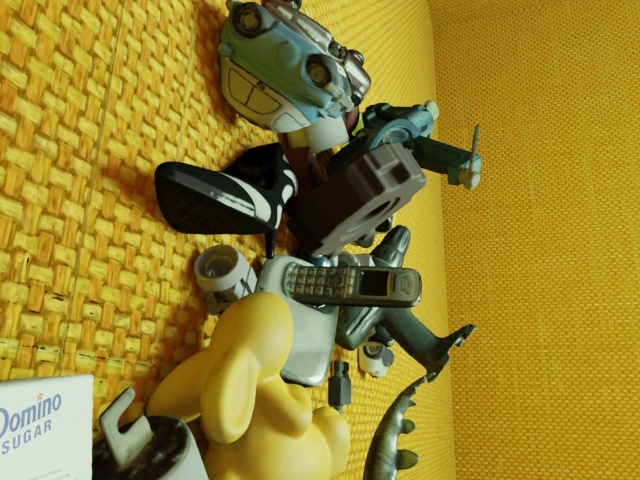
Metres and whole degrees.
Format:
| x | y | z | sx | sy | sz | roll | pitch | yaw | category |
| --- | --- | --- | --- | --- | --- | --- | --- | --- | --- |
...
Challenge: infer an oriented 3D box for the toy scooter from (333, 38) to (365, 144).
| x | y | z | sx | sy | sz | roll | pitch | yaw | category |
| --- | --- | --- | --- | --- | --- | --- | --- | --- | --- |
| 0.033 | -0.229 | 0.880 | 0.135 | 0.075 | 0.184 | 37 | 47 | -60 | toy scooter |

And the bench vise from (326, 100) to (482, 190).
| x | y | z | sx | sy | sz | roll | pitch | yaw | category |
| --- | --- | --- | --- | --- | --- | --- | --- | --- | --- |
| 0.137 | -0.125 | 0.768 | 0.224 | 0.241 | 0.128 | -27 | 125 | -31 | bench vise |

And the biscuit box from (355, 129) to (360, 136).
| x | y | z | sx | sy | sz | roll | pitch | yaw | category |
| --- | --- | --- | --- | --- | --- | --- | --- | --- | --- |
| 0.060 | -0.094 | 0.861 | 0.062 | 0.059 | 0.203 | 119 | -8 | -47 | biscuit box |

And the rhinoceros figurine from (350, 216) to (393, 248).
| x | y | z | sx | sy | sz | roll | pitch | yaw | category |
| --- | --- | --- | --- | --- | --- | --- | --- | --- | --- |
| 0.078 | -0.068 | 0.931 | 0.073 | 0.112 | 0.190 | 106 | -16 | -46 | rhinoceros figurine |

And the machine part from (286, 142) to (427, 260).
| x | y | z | sx | sy | sz | roll | pitch | yaw | category |
| --- | --- | --- | --- | --- | --- | --- | --- | --- | --- |
| 0.047 | -0.043 | 0.640 | 0.056 | 0.179 | 0.179 | 56 | 14 | 12 | machine part |

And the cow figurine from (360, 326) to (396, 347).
| x | y | z | sx | sy | sz | roll | pitch | yaw | category |
| --- | --- | --- | --- | --- | --- | --- | --- | --- | --- |
| 0.089 | 0.102 | 0.931 | 0.068 | 0.098 | 0.167 | 43 | 47 | -57 | cow figurine |

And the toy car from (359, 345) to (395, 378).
| x | y | z | sx | sy | sz | roll | pitch | yaw | category |
| --- | --- | --- | --- | --- | --- | --- | --- | --- | --- |
| 0.109 | 0.165 | 1.044 | 0.073 | 0.056 | 0.202 | 47 | 40 | -52 | toy car |

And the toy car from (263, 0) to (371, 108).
| x | y | z | sx | sy | sz | roll | pitch | yaw | category |
| --- | --- | --- | --- | --- | --- | --- | --- | --- | --- |
| 0.002 | -0.269 | 0.751 | 0.202 | 0.053 | 0.089 | 33 | 54 | -38 | toy car |

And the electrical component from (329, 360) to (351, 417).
| x | y | z | sx | sy | sz | roll | pitch | yaw | category |
| --- | --- | --- | --- | --- | --- | --- | --- | --- | --- |
| 0.033 | 0.237 | 0.845 | 0.063 | 0.021 | 0.094 | 42 | 46 | -65 | electrical component |

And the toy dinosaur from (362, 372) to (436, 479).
| x | y | z | sx | sy | sz | roll | pitch | yaw | category |
| --- | --- | --- | --- | --- | --- | --- | --- | --- | --- |
| 0.057 | 0.371 | 0.609 | 0.105 | 0.199 | 0.471 | 65 | 29 | -53 | toy dinosaur |

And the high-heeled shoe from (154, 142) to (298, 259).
| x | y | z | sx | sy | sz | roll | pitch | yaw | category |
| --- | --- | --- | --- | --- | --- | --- | --- | --- | --- |
| -0.076 | -0.069 | 0.508 | 0.248 | 0.086 | 0.145 | 49 | 38 | -69 | high-heeled shoe |

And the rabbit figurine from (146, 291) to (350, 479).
| x | y | z | sx | sy | sz | roll | pitch | yaw | category |
| --- | --- | --- | --- | --- | --- | --- | --- | --- | --- |
| -0.064 | 0.131 | 0.455 | 0.162 | 0.122 | 0.173 | 5 | 83 | -55 | rabbit figurine |

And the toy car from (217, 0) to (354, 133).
| x | y | z | sx | sy | sz | roll | pitch | yaw | category |
| --- | --- | --- | --- | --- | --- | --- | --- | --- | --- |
| -0.048 | -0.167 | 0.567 | 0.103 | 0.162 | 0.109 | -51 | 171 | 9 | toy car |

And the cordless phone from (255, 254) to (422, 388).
| x | y | z | sx | sy | sz | roll | pitch | yaw | category |
| --- | --- | --- | --- | --- | --- | --- | --- | --- | --- |
| 0.017 | 0.087 | 0.580 | 0.088 | 0.184 | 0.147 | 72 | 22 | -46 | cordless phone |

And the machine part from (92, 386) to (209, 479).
| x | y | z | sx | sy | sz | roll | pitch | yaw | category |
| --- | --- | --- | --- | --- | --- | --- | --- | --- | --- |
| -0.101 | 0.210 | 0.363 | 0.079 | 0.079 | 0.243 | -57 | 139 | -62 | machine part |

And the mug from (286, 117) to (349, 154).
| x | y | z | sx | sy | sz | roll | pitch | yaw | category |
| --- | --- | --- | --- | --- | --- | --- | --- | --- | --- |
| -0.009 | -0.175 | 0.738 | 0.109 | 0.081 | 0.107 | -42 | 116 | -59 | mug |

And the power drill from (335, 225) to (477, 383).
| x | y | z | sx | sy | sz | roll | pitch | yaw | category |
| --- | --- | --- | --- | --- | --- | --- | --- | --- | --- |
| 0.140 | 0.104 | 0.850 | 0.232 | 0.207 | 0.086 | -47 | 168 | -20 | power drill |

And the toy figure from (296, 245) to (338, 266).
| x | y | z | sx | sy | sz | roll | pitch | yaw | category |
| --- | --- | --- | --- | --- | --- | --- | --- | --- | --- |
| -0.003 | -0.002 | 0.746 | 0.058 | 0.064 | 0.154 | 22 | 61 | -29 | toy figure |

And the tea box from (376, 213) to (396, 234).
| x | y | z | sx | sy | sz | roll | pitch | yaw | category |
| --- | --- | --- | --- | --- | --- | --- | --- | --- | --- |
| 0.121 | -0.104 | 1.127 | 0.098 | 0.068 | 0.170 | 64 | 27 | -46 | tea box |
